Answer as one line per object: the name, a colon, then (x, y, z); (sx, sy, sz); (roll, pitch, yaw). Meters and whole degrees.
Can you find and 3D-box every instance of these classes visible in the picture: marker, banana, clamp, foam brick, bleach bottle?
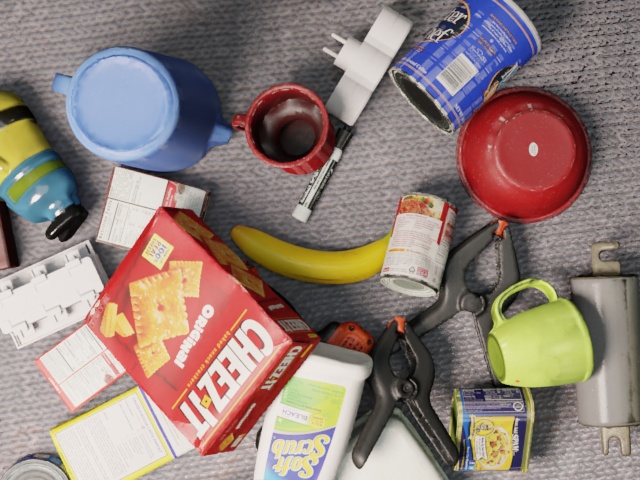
marker: (0.004, -0.077, 1.224); (0.020, 0.020, 0.121); (28, 88, -3)
banana: (-0.003, 0.018, 1.216); (0.197, 0.037, 0.069); (0, 60, -6)
clamp: (0.179, 0.080, 1.222); (0.164, 0.036, 0.210); (27, 91, -4)
clamp: (0.099, 0.172, 1.170); (0.120, 0.039, 0.171); (13, 72, -18)
foam brick: (-0.371, -0.002, 1.185); (0.051, 0.053, 0.078); (-12, 88, -4)
bleach bottle: (-0.017, 0.238, 1.149); (0.102, 0.068, 0.251); (12, 100, 9)

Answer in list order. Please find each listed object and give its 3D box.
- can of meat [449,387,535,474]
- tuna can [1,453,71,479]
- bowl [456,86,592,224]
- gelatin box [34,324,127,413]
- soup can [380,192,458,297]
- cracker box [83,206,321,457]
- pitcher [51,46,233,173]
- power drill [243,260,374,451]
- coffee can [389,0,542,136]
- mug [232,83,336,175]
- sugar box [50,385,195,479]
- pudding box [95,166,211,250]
can of meat: (0.191, 0.213, 1.196); (0.084, 0.057, 0.102); (-1, 120, -1)
tuna can: (-0.316, 0.283, 1.192); (0.086, 0.034, 0.086); (0, 89, -3)
bowl: (0.239, -0.100, 1.220); (0.162, 0.055, 0.162); (0, 89, -3)
gelatin box: (-0.263, 0.138, 1.200); (0.089, 0.030, 0.073); (-37, 90, -4)
soup can: (0.111, 0.006, 1.193); (0.068, 0.068, 0.102); (16, 75, -3)
cracker box: (-0.130, 0.093, 1.119); (0.214, 0.072, 0.164); (44, 107, 23)
pitcher: (-0.191, -0.137, 1.102); (0.149, 0.243, 0.145); (-26, 93, 3)
power drill: (-0.060, 0.129, 1.199); (0.187, 0.057, 0.184); (39, 90, -4)
coffee can: (0.162, -0.201, 1.193); (0.140, 0.103, 0.103); (-44, 92, -3)
mug: (-0.040, -0.120, 1.186); (0.117, 0.081, 0.093); (9, 85, 13)
sugar box: (-0.202, 0.212, 1.195); (0.176, 0.048, 0.093); (-26, 90, -7)
pudding box: (-0.188, -0.027, 1.203); (0.113, 0.039, 0.090); (15, 89, -1)
